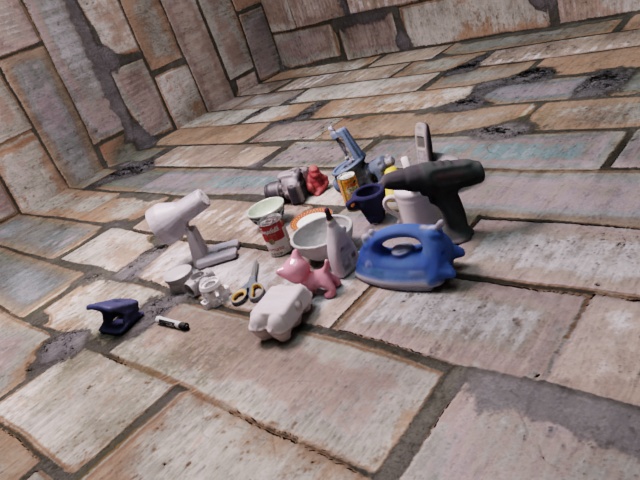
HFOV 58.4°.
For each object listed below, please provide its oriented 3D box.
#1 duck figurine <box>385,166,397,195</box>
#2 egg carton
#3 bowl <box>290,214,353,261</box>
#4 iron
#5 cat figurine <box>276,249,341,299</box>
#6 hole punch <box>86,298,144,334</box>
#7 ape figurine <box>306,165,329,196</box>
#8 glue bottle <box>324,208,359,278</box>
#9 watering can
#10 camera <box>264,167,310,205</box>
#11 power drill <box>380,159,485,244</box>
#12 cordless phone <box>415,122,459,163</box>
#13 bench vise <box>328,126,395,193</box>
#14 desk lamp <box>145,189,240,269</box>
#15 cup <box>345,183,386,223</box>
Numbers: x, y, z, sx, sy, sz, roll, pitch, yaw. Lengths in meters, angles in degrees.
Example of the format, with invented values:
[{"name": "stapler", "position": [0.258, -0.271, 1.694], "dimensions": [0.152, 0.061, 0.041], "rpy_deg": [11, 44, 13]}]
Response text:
[{"name": "duck figurine", "position": [0.216, -0.171, 1.650], "dimensions": [0.077, 0.086, 0.105], "rpy_deg": [3, 34, 38]}, {"name": "egg carton", "position": [-0.083, 0.156, 1.247], "dimensions": [0.107, 0.069, 0.150], "rpy_deg": [-3, 31, 30]}, {"name": "bowl", "position": [0.013, 0.005, 1.463], "dimensions": [0.167, 0.075, 0.167], "rpy_deg": [-16, 27, 8]}, {"name": "iron", "position": [0.172, 0.023, 1.245], "dimensions": [0.257, 0.142, 0.119], "rpy_deg": [-3, 31, 30]}, {"name": "cat figurine", "position": [-0.029, 0.075, 1.310], "dimensions": [0.127, 0.118, 0.067], "rpy_deg": [-10, 28, 20]}, {"name": "hole punch", "position": [-0.531, 0.180, 1.482], "dimensions": [0.108, 0.091, 0.101], "rpy_deg": [-1, 32, 33]}, {"name": "ape figurine", "position": [-0.013, -0.199, 1.851], "dimensions": [0.078, 0.092, 0.076], "rpy_deg": [-21, 26, -2]}, {"name": "glue bottle", "position": [0.042, 0.000, 1.341], "dimensions": [0.037, 0.173, 0.078], "rpy_deg": [9, 38, 44]}, {"name": "watering can", "position": [0.241, -0.118, 1.409], "dimensions": [0.173, 0.194, 0.100], "rpy_deg": [-24, 27, -8]}, {"name": "camera", "position": [-0.110, -0.181, 1.874], "dimensions": [0.136, 0.101, 0.143], "rpy_deg": [-9, 28, 20]}, {"name": "power drill", "position": [0.271, -0.088, 1.314], "dimensions": [0.229, 0.209, 0.075], "rpy_deg": [-18, 26, 3]}, {"name": "cordless phone", "position": [0.318, -0.232, 1.583], "dimensions": [0.094, 0.185, 0.147], "rpy_deg": [-32, 29, -23]}, {"name": "bench vise", "position": [0.117, -0.252, 1.720], "dimensions": [0.207, 0.220, 0.121], "rpy_deg": [-13, 27, 13]}, {"name": "desk lamp", "position": [-0.362, -0.031, 1.631], "dimensions": [0.203, 0.214, 0.118], "rpy_deg": [-17, 26, 5]}, {"name": "cup", "position": [0.130, -0.087, 1.537], "dimensions": [0.118, 0.095, 0.091], "rpy_deg": [-27, 27, -14]}]
